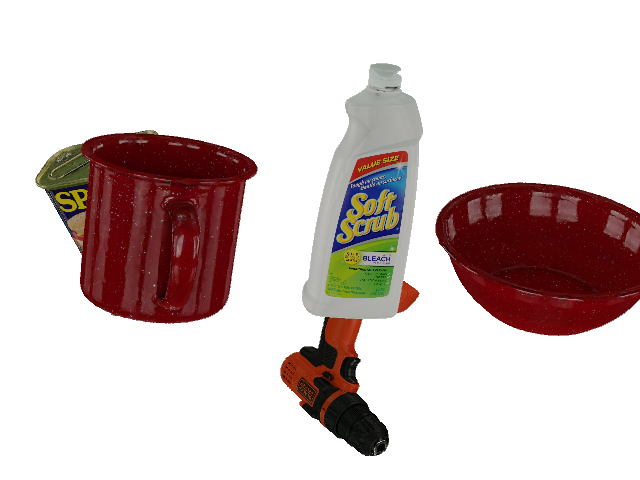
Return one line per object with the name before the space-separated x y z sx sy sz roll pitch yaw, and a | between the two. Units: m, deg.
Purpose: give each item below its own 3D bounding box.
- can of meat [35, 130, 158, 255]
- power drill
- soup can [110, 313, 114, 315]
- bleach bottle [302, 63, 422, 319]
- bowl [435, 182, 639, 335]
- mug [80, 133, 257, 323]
can of meat | -0.161 -0.032 0.852 0.102 0.084 0.057 -9 35 20
power drill | 0.040 0.124 1.192 0.057 0.188 0.185 13 16 -42
soup can | -0.152 0.038 1.033 0.102 0.068 0.069 -2 1 -20
bleach bottle | 0.042 -0.048 1.045 0.102 0.251 0.068 3 23 -5
bowl | 0.159 0.019 0.748 0.162 0.055 0.162 2 30 -1
mug | -0.081 -0.003 0.563 0.093 0.081 0.117 2 19 -21
